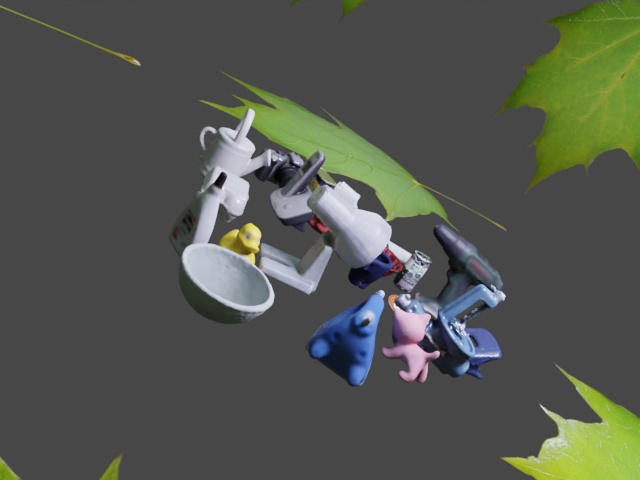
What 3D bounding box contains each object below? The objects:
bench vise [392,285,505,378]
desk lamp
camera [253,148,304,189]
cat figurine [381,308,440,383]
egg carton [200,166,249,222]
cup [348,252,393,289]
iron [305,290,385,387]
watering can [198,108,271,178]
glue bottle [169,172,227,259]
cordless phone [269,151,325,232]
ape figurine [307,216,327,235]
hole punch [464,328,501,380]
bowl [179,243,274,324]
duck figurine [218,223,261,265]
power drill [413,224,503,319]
[{"bbox_3d":[0.264,0.165,1.183,0.208,0.219,0.121,26,22,-20],"label":"bench vise"},{"bbox_3d":[0.011,0.004,1.169,0.204,0.213,0.117,26,22,-20],"label":"desk lamp"},{"bbox_3d":[-0.097,-0.186,1.586,0.144,0.100,0.136,23,23,-28],"label":"camera"},{"bbox_3d":[0.183,0.200,1.132,0.067,0.117,0.127,10,31,-47],"label":"cat figurine"},{"bbox_3d":[-0.213,-0.103,1.274,0.107,0.069,0.150,28,22,-17],"label":"egg carton"},{"bbox_3d":[0.105,0.070,1.332,0.091,0.095,0.118,38,21,12],"label":"cup"},{"bbox_3d":[0.073,0.152,1.039,0.118,0.141,0.259,35,21,4],"label":"iron"},{"bbox_3d":[-0.202,-0.228,1.389,0.173,0.194,0.100,18,26,-36],"label":"watering can"},{"bbox_3d":[-0.209,-0.049,1.016,0.037,0.173,0.078,8,33,-50],"label":"glue bottle"},{"bbox_3d":[-0.041,-0.128,1.424,0.094,0.185,0.147,21,24,-31],"label":"cordless phone"},{"bbox_3d":[0.018,-0.061,1.496,0.076,0.092,0.078,31,21,-7],"label":"ape figurine"},{"bbox_3d":[0.341,0.248,1.300,0.101,0.091,0.108,25,22,-23],"label":"hole punch"},{"bbox_3d":[-0.163,0.083,0.932,0.168,0.074,0.167,29,21,-12],"label":"bowl"},{"bbox_3d":[-0.148,0.006,1.109,0.078,0.086,0.104,18,26,-36],"label":"duck figurine"},{"bbox_3d":[0.334,0.097,1.455,0.230,0.208,0.075,32,21,-5],"label":"power drill"}]
